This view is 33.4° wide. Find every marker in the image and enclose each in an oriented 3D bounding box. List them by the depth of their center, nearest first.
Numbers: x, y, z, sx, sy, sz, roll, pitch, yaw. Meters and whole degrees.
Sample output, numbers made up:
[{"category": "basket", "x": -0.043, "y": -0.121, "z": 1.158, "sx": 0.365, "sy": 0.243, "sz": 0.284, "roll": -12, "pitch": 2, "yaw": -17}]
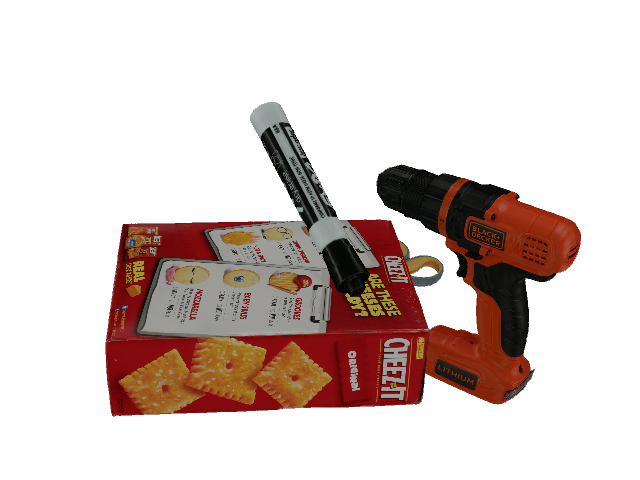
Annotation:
[{"category": "marker", "x": -0.006, "y": -0.022, "z": 0.560, "sx": 0.020, "sy": 0.121, "sz": 0.020, "roll": -21, "pitch": -27, "yaw": -12}]

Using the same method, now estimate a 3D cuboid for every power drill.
[{"category": "power drill", "x": 0.123, "y": 0.036, "z": 0.918, "sx": 0.185, "sy": 0.188, "sz": 0.057, "roll": 23, "pitch": 38, "yaw": 31}]

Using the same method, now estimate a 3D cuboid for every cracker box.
[{"category": "cracker box", "x": -0.042, "y": 0.052, "z": 0.777, "sx": 0.213, "sy": 0.072, "sz": 0.164, "roll": -1, "pitch": 29, "yaw": -6}]

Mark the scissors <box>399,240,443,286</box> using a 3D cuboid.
[{"category": "scissors", "x": 0.067, "y": 0.037, "z": 1.276, "sx": 0.201, "sy": 0.016, "sz": 0.096, "roll": -10, "pitch": 41, "yaw": -42}]
